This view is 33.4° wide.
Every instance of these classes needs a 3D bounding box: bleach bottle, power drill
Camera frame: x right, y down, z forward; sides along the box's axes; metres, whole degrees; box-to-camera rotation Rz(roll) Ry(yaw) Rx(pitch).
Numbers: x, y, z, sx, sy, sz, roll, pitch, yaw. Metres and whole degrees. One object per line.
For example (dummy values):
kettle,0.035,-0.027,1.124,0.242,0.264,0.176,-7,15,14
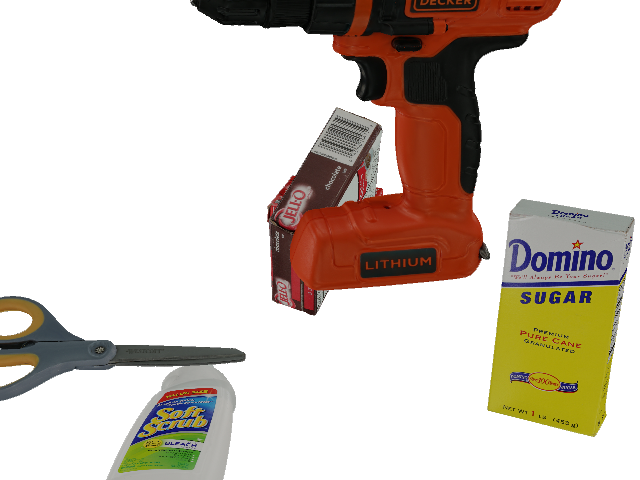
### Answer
bleach bottle,-0.134,0.182,0.987,0.102,0.068,0.251,-1,22,2
power drill,0.025,-0.066,0.543,0.184,0.188,0.057,-3,32,-11

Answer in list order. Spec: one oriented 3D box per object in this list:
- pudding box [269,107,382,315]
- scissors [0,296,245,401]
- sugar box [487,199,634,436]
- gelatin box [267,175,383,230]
pudding box,0.004,-0.019,0.727,0.039,0.113,0.090,22,-35,14
scissors,-0.157,0.064,0.722,0.201,0.016,0.096,-11,44,-6
sugar box,0.190,0.062,0.854,0.093,0.176,0.048,10,23,22
gelatin box,0.005,-0.029,0.954,0.089,0.030,0.073,9,26,12
